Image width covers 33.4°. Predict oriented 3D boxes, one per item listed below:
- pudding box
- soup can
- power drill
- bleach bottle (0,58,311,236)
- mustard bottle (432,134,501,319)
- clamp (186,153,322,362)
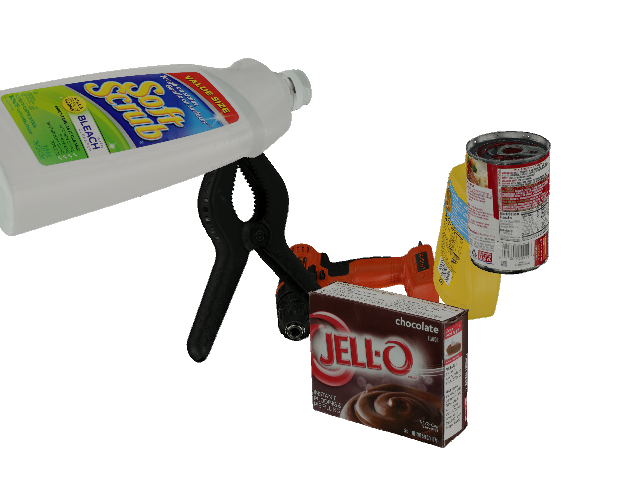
[{"bbox_3d":[0.046,0.082,0.732,0.114,0.090,0.039,9,21,34],"label":"pudding box"},{"bbox_3d":[0.156,-0.031,0.883,0.068,0.102,0.068,-5,25,2],"label":"soup can"},{"bbox_3d":[0.042,0.056,1.239,0.187,0.057,0.184,-1,28,2],"label":"power drill"},{"bbox_3d":[-0.122,-0.086,0.764,0.250,0.103,0.068,-21,-25,-28],"label":"bleach bottle"},{"bbox_3d":[0.156,-0.020,1.075,0.058,0.192,0.096,-6,37,-13],"label":"mustard bottle"},{"bbox_3d":[-0.057,0.000,0.994,0.164,0.210,0.036,-4,0,-38],"label":"clamp"}]
